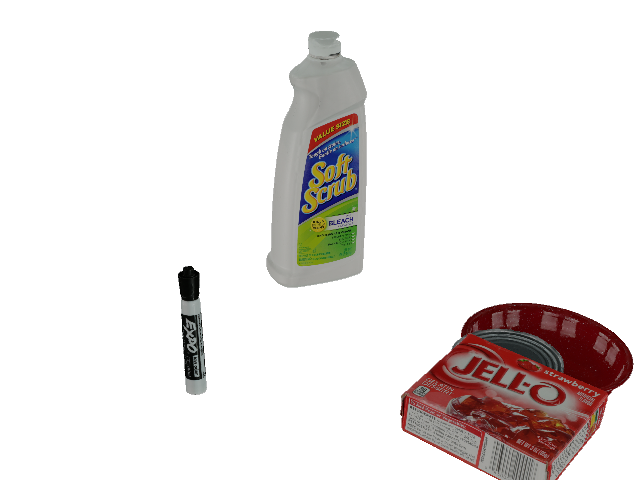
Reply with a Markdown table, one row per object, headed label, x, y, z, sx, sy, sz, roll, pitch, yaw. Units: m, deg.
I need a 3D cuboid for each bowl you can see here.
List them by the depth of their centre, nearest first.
| label | x | y | z | sx | sy | sz | roll | pitch | yaw |
| --- | --- | --- | --- | --- | --- | --- | --- | --- | --- |
| bowl | 0.212 | 0.122 | 1.019 | 0.162 | 0.055 | 0.162 | 4 | 27 | -2 |

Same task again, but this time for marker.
| label | x | y | z | sx | sy | sz | roll | pitch | yaw |
| --- | --- | --- | --- | --- | --- | --- | --- | --- | --- |
| marker | -0.113 | 0.079 | 0.943 | 0.020 | 0.121 | 0.020 | -1 | 22 | 0 |

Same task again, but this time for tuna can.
| label | x | y | z | sx | sy | sz | roll | pitch | yaw |
| --- | --- | --- | --- | --- | --- | --- | --- | --- | --- |
| tuna can | 0.142 | 0.105 | 0.820 | 0.086 | 0.034 | 0.086 | 0 | 28 | 0 |

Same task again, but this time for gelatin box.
| label | x | y | z | sx | sy | sz | roll | pitch | yaw |
| --- | --- | --- | --- | --- | --- | --- | --- | --- | --- |
| gelatin box | 0.099 | 0.092 | 0.581 | 0.089 | 0.030 | 0.073 | 23 | 36 | 30 |

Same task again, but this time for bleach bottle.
| label | x | y | z | sx | sy | sz | roll | pitch | yaw |
| --- | --- | --- | --- | --- | --- | --- | --- | --- | --- |
| bleach bottle | -0.004 | -0.081 | 1.060 | 0.102 | 0.251 | 0.068 | -10 | 28 | -18 |
